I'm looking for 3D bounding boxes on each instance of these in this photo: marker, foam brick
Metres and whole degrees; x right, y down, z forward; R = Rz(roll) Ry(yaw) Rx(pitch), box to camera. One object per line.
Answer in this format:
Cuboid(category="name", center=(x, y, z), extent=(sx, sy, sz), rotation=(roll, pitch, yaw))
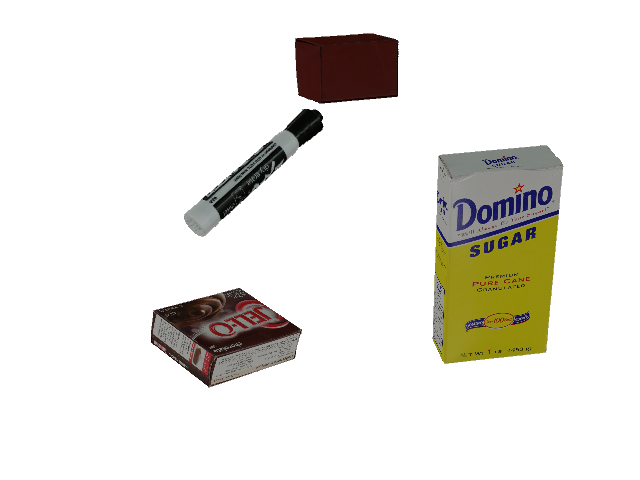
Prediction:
Cuboid(category="marker", center=(-0.041, -0.047, 0.699), extent=(0.121, 0.020, 0.020), rotation=(-44, 22, -25))
Cuboid(category="foam brick", center=(0.023, -0.151, 0.936), extent=(0.078, 0.051, 0.053), rotation=(-8, 20, -23))

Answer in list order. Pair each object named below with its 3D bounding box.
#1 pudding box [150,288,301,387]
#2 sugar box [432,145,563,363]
Cuboid(category="pudding box", center=(-0.088, 0.088, 0.997), extent=(0.090, 0.039, 0.113), rotation=(30, 30, 36))
Cuboid(category="sugar box", center=(0.142, 0.014, 0.872), extent=(0.093, 0.176, 0.048), rotation=(-6, 31, -7))
